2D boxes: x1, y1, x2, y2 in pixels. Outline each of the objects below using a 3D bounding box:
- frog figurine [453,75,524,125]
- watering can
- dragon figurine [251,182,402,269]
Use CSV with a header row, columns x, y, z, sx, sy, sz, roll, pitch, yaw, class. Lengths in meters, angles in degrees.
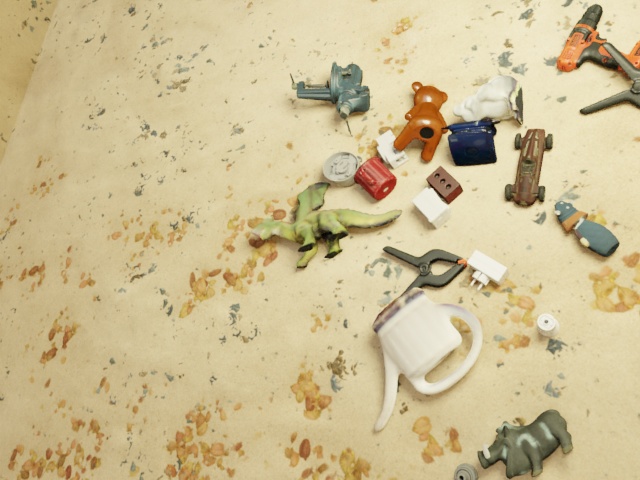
x,y,z,sx,sy,sz,roll,pitch,yaw,class
0.418,-0.343,1.285,0.159,0.137,0.123,5,89,34,frog figurine
0.199,0.258,1.174,0.345,0.103,0.227,-43,65,14,watering can
0.004,-0.071,1.414,0.409,0.120,0.248,-22,54,8,dragon figurine
